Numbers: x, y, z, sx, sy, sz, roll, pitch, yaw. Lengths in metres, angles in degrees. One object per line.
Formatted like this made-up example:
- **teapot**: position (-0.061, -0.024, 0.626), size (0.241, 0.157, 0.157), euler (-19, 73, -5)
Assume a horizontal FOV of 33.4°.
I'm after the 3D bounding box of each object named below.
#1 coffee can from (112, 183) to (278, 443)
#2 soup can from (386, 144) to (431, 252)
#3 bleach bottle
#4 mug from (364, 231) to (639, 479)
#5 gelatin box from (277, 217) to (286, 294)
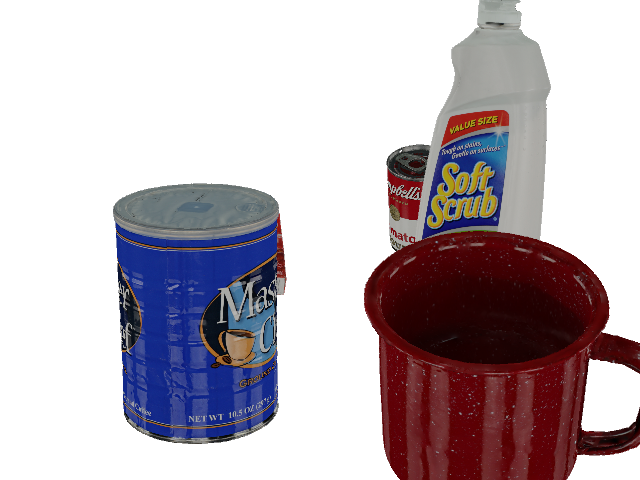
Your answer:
- **coffee can**: position (-0.078, 0.044, 0.685), size (0.103, 0.140, 0.103), euler (1, 18, 0)
- **soup can**: position (0.105, -0.041, 1.125), size (0.068, 0.102, 0.068), euler (-3, 35, 2)
- **bleach bottle**: position (0.118, -0.053, 0.801), size (0.103, 0.251, 0.067), euler (15, 21, 39)
- **mug**: position (0.077, 0.056, 0.427), size (0.117, 0.081, 0.093), euler (7, 34, 16)
- **gelatin box**: position (-0.077, 0.011, 0.932), size (0.089, 0.073, 0.030), euler (-1, -39, -8)
